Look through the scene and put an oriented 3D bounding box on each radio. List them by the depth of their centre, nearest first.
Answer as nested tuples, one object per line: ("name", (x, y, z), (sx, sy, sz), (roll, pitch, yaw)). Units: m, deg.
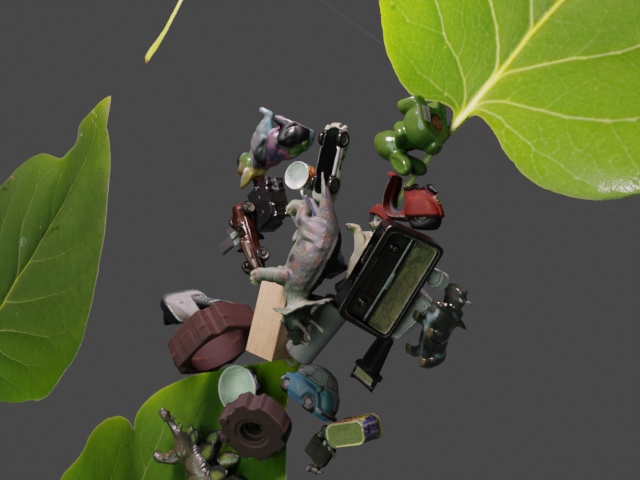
("radio", (0.137, 0.078, 1.109), (0.131, 0.073, 0.229), (28, 100, -9))

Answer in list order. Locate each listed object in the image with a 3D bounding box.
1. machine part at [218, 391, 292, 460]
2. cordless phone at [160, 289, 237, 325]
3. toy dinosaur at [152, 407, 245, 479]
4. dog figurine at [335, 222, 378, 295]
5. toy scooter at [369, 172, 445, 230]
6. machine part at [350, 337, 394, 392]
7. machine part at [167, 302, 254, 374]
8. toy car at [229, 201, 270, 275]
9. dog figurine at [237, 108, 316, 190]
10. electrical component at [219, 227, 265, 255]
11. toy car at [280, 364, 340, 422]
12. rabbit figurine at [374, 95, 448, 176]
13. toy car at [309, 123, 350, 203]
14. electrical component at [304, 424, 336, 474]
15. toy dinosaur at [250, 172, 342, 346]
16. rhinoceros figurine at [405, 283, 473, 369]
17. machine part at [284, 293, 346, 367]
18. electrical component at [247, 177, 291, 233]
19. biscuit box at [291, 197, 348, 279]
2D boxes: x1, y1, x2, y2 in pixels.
("machine part", (-0.160, 0.457, 1.314), (0.179, 0.056, 0.179), (4, 112, 9))
("cordless phone", (-0.320, 0.186, 1.441), (0.184, 0.146, 0.088), (1, 93, 33))
("toy dinosaur", (-0.297, 0.629, 1.398), (0.198, 0.105, 0.472), (-43, 68, 16))
("dog figurine", (0.125, 0.065, 1.182), (0.172, 0.121, 0.190), (-5, 73, 47))
("toy scooter", (0.193, -0.089, 1.201), (0.184, 0.075, 0.135), (1, 84, 37))
("machine part", (0.124, 0.270, 1.219), (0.084, 0.039, 0.138), (33, 103, 39))
("machine part", (-0.267, 0.248, 1.368), (0.201, 0.201, 0.087), (-46, 59, 19))
("toy car", (-0.185, -0.004, 1.364), (0.089, 0.053, 0.202), (-39, 59, 39))
("dog figurine", (-0.127, -0.217, 1.401), (0.192, 0.108, 0.219), (31, 104, 28))
("electrical component", (-0.216, -0.001, 1.459), (0.119, 0.047, 0.075), (-42, 64, 21))
("toy car", (-0.010, 0.349, 1.264), (0.162, 0.109, 0.103), (28, 76, 43))
("rabbit figurine", (0.201, -0.220, 1.209), (0.170, 0.121, 0.159), (-21, 79, 47))
("toy car", (0.026, -0.191, 1.329), (0.074, 0.056, 0.201), (11, 88, 39))
("electrical component", (0.002, 0.496, 1.260), (0.078, 0.045, 0.102), (45, 107, 27))
("toy dinosaur", (-0.018, 0.032, 1.198), (0.192, 0.131, 0.404), (18, 81, 34))
("rhinoceros figurine", (0.251, 0.180, 1.111), (0.073, 0.112, 0.190), (45, 124, 57))
("machine part", (-0.003, 0.213, 1.281), (0.079, 0.079, 0.243), (45, 107, 28))
("electrical component", (-0.137, -0.084, 1.392), (0.134, 0.058, 0.115), (-38, 59, 48))
("biscuit box", (-0.003, -0.004, 1.319), (0.063, 0.059, 0.203), (-33, 67, 23))
